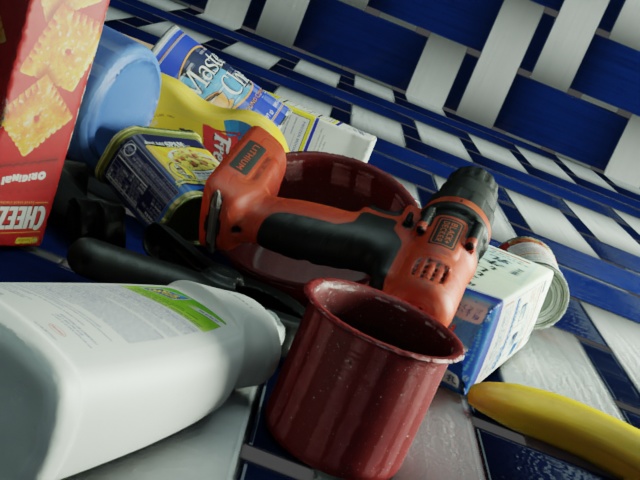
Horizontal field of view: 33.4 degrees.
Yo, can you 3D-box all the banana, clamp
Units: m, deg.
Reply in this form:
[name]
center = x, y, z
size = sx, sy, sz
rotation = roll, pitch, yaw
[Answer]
[banana]
center = 0.193, 0.140, 0.701
size = 0.198, 0.037, 0.069
rotation = 29, 14, 26
[clamp]
center = -0.071, 0.032, 0.708
size = 0.171, 0.039, 0.120
rotation = 26, 19, 4

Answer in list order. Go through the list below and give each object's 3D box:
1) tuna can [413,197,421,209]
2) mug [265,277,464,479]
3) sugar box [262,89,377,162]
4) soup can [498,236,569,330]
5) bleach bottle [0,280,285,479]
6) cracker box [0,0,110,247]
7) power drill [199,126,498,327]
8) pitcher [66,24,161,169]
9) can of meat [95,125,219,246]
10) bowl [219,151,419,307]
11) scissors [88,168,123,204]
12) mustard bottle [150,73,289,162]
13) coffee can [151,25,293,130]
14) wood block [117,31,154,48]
[tuna can]
center = 0.052, -0.006, 0.937
size = 0.034, 0.086, 0.086
rotation = 30, 16, 22
[mug]
center = 0.018, 0.073, 0.592
size = 0.093, 0.081, 0.117
rotation = 18, 15, -17
[sugar box]
center = -0.037, -0.100, 1.141
size = 0.176, 0.093, 0.048
rotation = 23, 15, 2
[soup can]
center = 0.200, 0.041, 1.026
size = 0.068, 0.068, 0.102
rotation = 22, 14, -1
[bleach bottle]
center = -0.085, 0.059, 0.532
size = 0.103, 0.068, 0.250
rotation = 30, 13, 25
[cracker box]
center = -0.226, -0.124, 0.686
size = 0.164, 0.214, 0.071
rotation = 30, 18, 31
[power drill]
center = 0.025, -0.020, 0.737
size = 0.188, 0.057, 0.184
rotation = 17, 34, 11
[pitcher]
center = -0.254, -0.152, 0.894
size = 0.243, 0.145, 0.149
rotation = 25, 53, 17
[can of meat]
center = -0.112, -0.041, 0.847
size = 0.084, 0.057, 0.101
rotation = 46, 24, 25
[bowl]
center = -0.005, 0.001, 0.807
size = 0.162, 0.055, 0.162
rotation = 3, 41, -2
[scissors]
center = -0.214, -0.055, 0.859
size = 0.096, 0.016, 0.201
rotation = 32, 17, 35
[mustard bottle]
center = -0.087, -0.075, 0.959
size = 0.191, 0.096, 0.058
rotation = 22, 14, 1
[coffee can]
center = -0.112, -0.125, 1.034
size = 0.140, 0.103, 0.103
rotation = 35, 13, -7
[wood block]
center = -0.232, -0.173, 1.125
size = 0.206, 0.090, 0.091
rotation = 20, 14, -11
